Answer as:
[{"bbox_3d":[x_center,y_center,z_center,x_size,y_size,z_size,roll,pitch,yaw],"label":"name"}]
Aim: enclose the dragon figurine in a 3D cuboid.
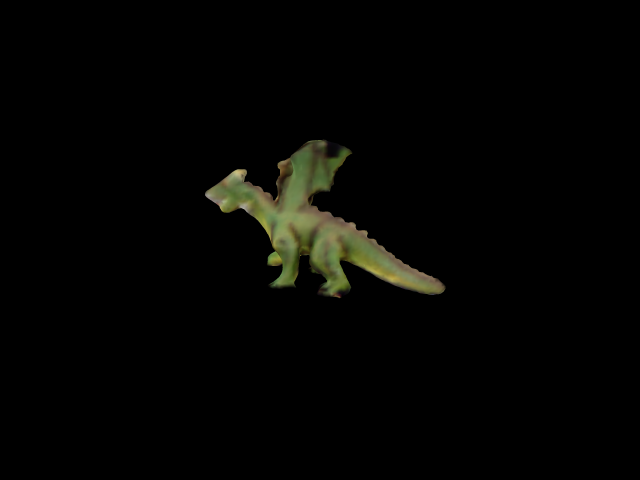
[{"bbox_3d":[0.003,-0.043,0.850,0.410,0.240,0.123,4,12,16],"label":"dragon figurine"}]
